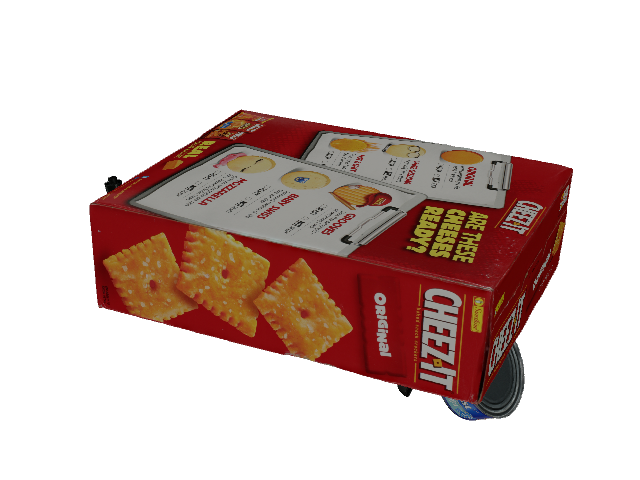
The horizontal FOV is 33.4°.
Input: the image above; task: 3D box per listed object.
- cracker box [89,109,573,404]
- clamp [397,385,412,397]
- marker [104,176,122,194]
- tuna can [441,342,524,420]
[{"bbox_3d":[0.011,-0.001,0.579,0.214,0.072,0.164,13,28,22],"label":"cracker box"},{"bbox_3d":[0.141,0.101,1.167,0.120,0.171,0.039,6,-44,-5],"label":"clamp"},{"bbox_3d":[-0.216,-0.012,1.161,0.020,0.121,0.020,-6,22,2],"label":"marker"},{"bbox_3d":[0.137,0.112,0.919,0.085,0.086,0.034,0,-12,-45],"label":"tuna can"}]
